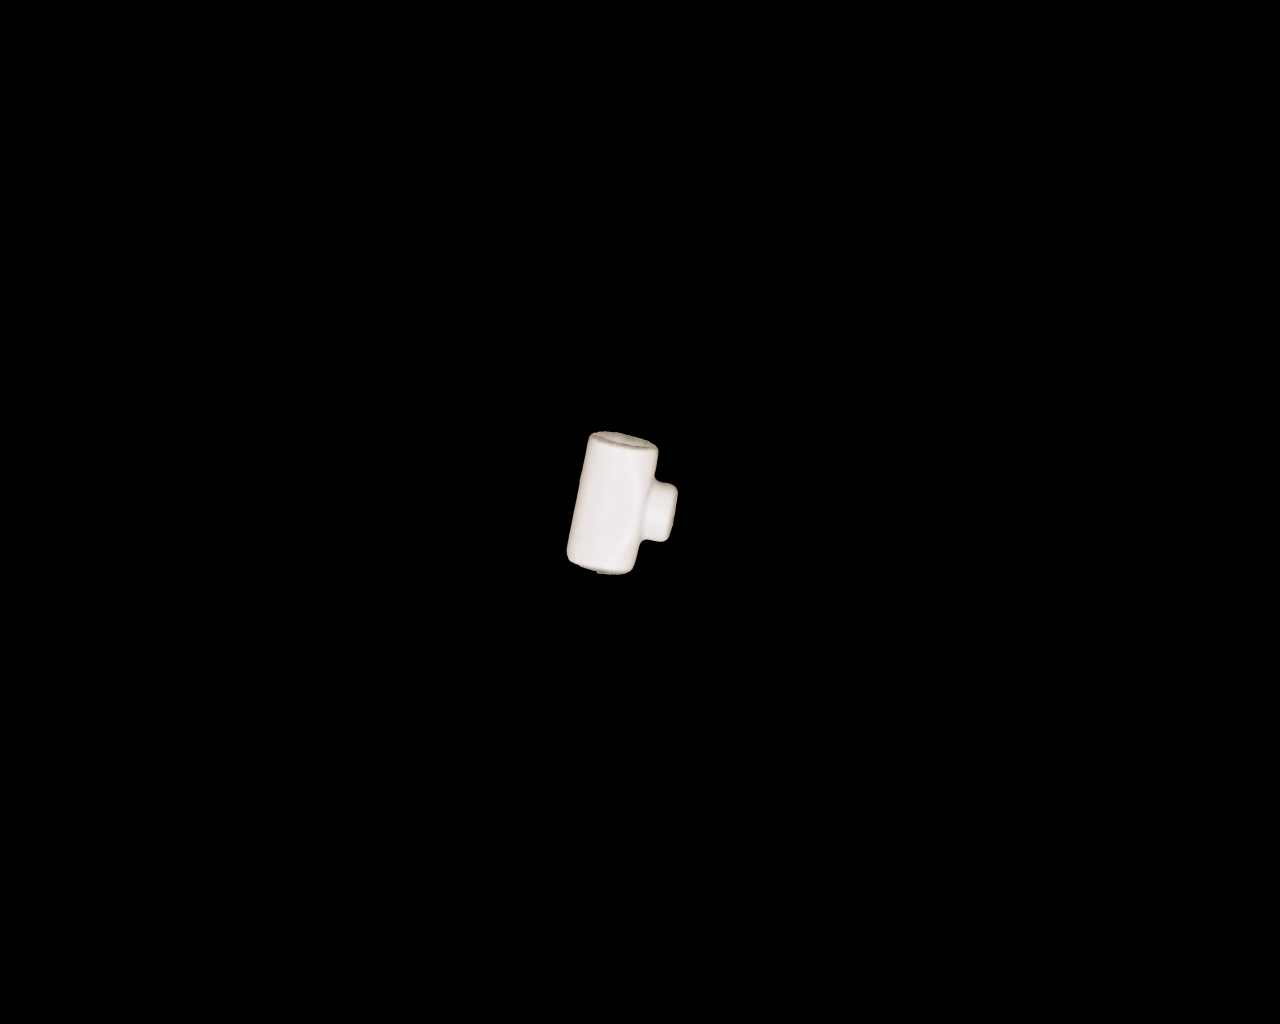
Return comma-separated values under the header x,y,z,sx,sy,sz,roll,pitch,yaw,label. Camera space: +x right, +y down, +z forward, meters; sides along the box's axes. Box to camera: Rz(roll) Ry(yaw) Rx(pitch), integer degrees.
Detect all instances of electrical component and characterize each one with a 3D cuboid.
x,y,z,sx,sy,sz,roll,pitch,yaw,label
0.001,-0.003,0.650,0.079,0.077,0.044,11,11,-2,electrical component
